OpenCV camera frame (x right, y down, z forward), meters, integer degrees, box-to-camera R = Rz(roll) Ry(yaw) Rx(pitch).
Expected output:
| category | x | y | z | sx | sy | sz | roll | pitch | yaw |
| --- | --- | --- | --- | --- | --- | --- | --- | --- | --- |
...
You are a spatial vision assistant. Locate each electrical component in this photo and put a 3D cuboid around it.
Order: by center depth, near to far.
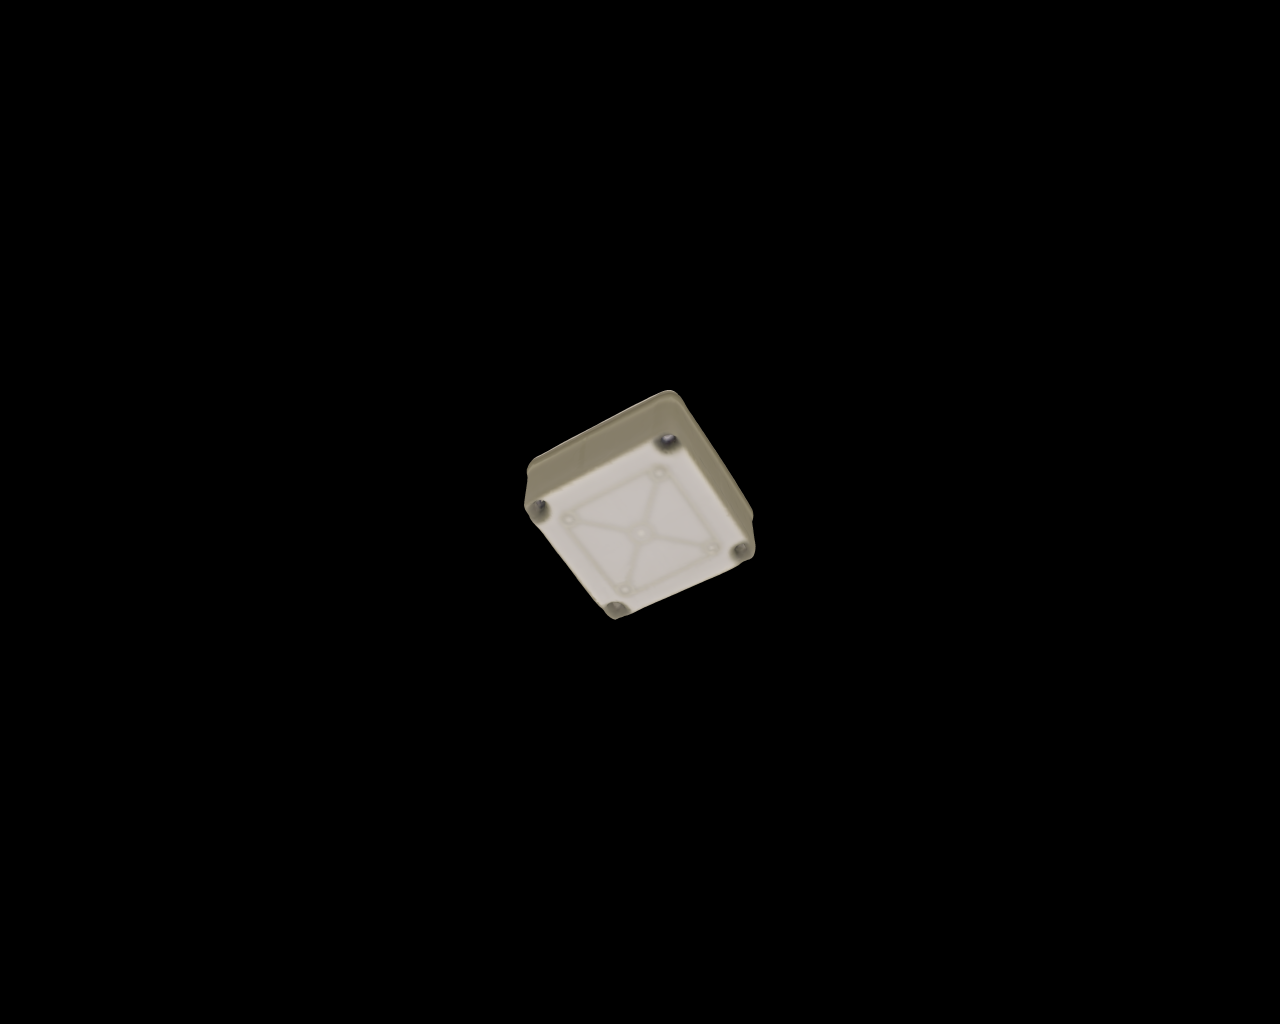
| category | x | y | z | sx | sy | sz | roll | pitch | yaw |
| --- | --- | --- | --- | --- | --- | --- | --- | --- | --- |
| electrical component | 0.001 | -0.003 | 0.650 | 0.108 | 0.108 | 0.056 | -26 | 30 | 17 |
